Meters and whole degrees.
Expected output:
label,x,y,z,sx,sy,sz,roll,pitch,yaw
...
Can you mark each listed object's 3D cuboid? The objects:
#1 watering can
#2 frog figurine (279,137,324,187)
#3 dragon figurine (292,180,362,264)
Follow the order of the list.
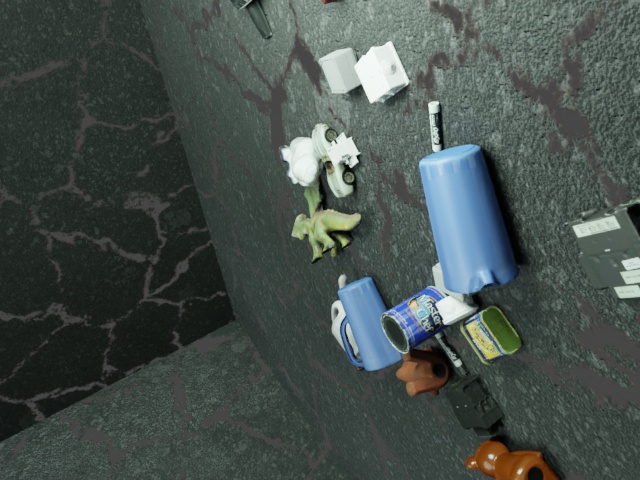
label,x,y,z,sx,sy,sz,roll,pitch,yaw
watering can,0.106,0.272,1.609,0.228,0.105,0.339,50,155,31
frog figurine,-0.032,-0.209,1.392,0.160,0.123,0.136,18,113,62
dragon figurine,0.005,-0.076,1.500,0.246,0.123,0.403,68,151,16
